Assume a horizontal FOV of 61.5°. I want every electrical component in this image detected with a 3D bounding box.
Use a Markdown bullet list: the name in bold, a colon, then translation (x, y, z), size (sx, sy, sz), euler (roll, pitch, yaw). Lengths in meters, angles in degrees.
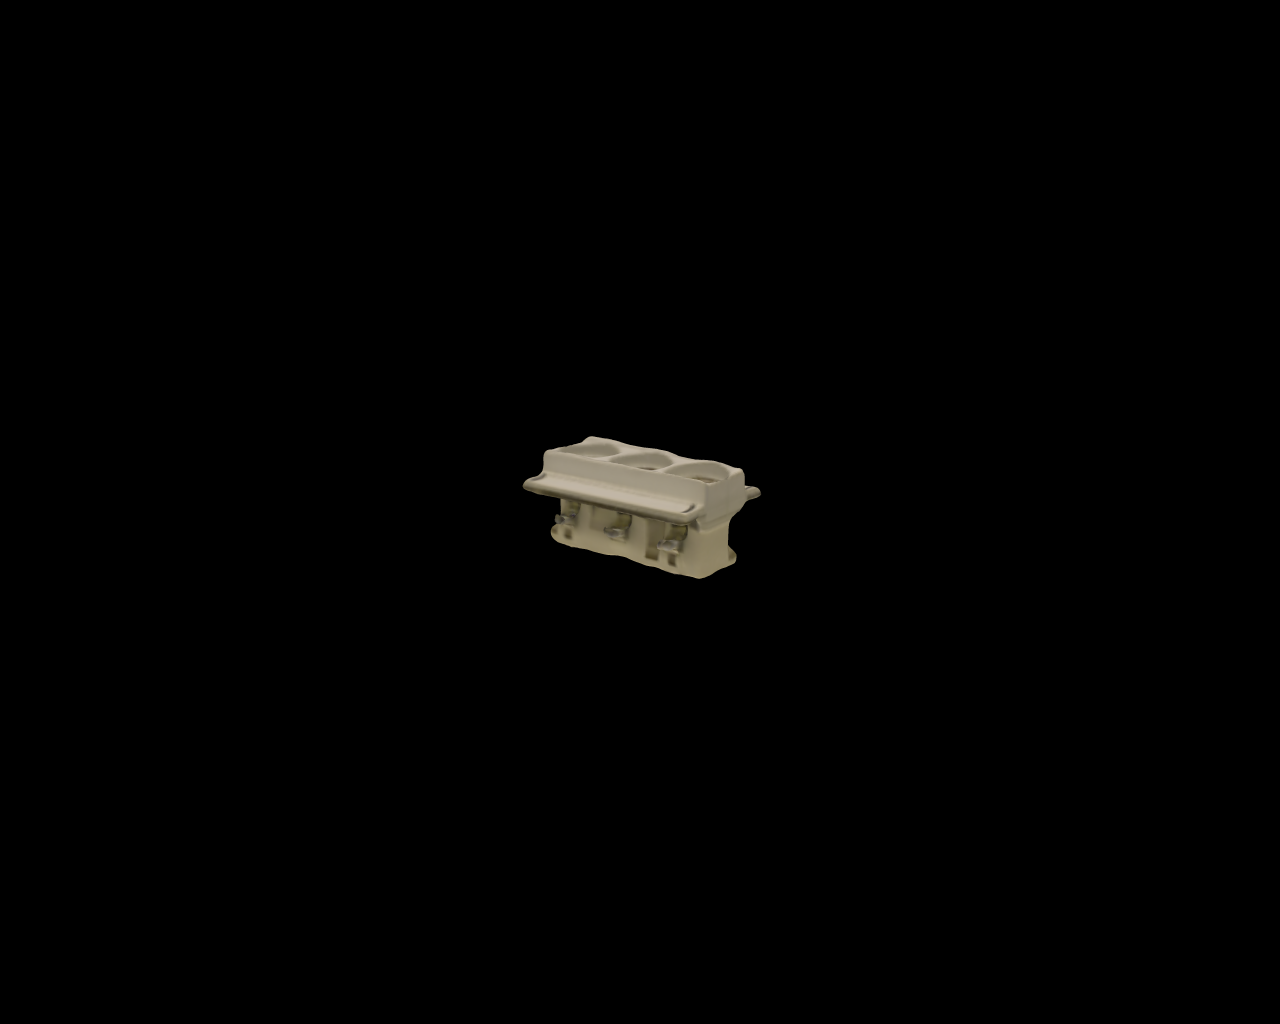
- **electrical component**: translation (0.001, -0.003, 0.650), size (0.121, 0.063, 0.079), euler (14, 22, 36)
